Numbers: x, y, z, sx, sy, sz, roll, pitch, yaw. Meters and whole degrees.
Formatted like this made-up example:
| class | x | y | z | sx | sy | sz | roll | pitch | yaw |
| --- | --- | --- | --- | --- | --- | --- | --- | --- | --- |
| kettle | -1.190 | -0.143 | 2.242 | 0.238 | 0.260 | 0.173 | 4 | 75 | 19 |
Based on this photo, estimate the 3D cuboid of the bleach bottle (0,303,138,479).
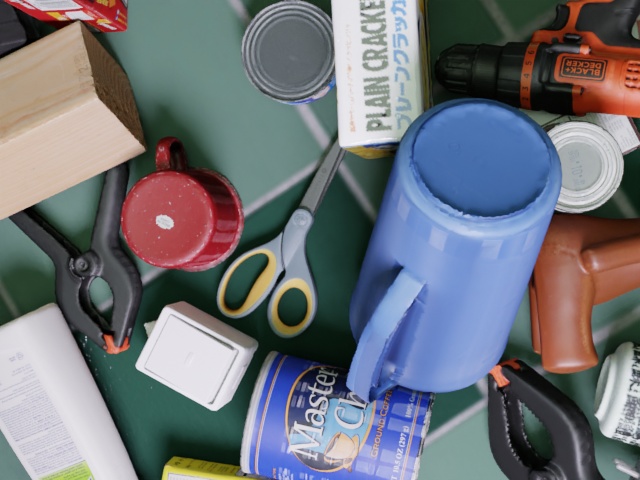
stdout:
| class | x | y | z | sx | sy | sz | roll | pitch | yaw |
| --- | --- | --- | --- | --- | --- | --- | --- | --- | --- |
| bleach bottle | -0.219 | 0.186 | 0.929 | 0.103 | 0.068 | 0.251 | -24 | 93 | 31 |

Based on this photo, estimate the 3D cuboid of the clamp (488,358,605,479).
| class | x | y | z | sx | sy | sz | roll | pitch | yaw |
| --- | --- | --- | --- | --- | --- | --- | --- | --- | --- |
| clamp | 0.187 | 0.200 | 0.864 | 0.165 | 0.036 | 0.210 | -44 | 67 | 40 |

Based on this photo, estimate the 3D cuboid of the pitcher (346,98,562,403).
| class | x | y | z | sx | sy | sz | roll | pitch | yaw |
| --- | --- | --- | --- | --- | --- | --- | --- | --- | --- |
| pitcher | 0.090 | 0.015 | 0.774 | 0.145 | 0.243 | 0.149 | -3 | 61 | -5 |

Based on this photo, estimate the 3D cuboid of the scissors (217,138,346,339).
| class | x | y | z | sx | sy | sz | roll | pitch | yaw |
| --- | --- | --- | --- | --- | --- | --- | --- | --- | --- |
| scissors | -0.006 | 0.001 | 0.918 | 0.096 | 0.016 | 0.202 | 44 | 97 | 4 |

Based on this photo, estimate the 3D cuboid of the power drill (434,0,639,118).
| class | x | y | z | sx | sy | sz | roll | pitch | yaw |
| --- | --- | --- | --- | --- | --- | --- | --- | --- | --- |
| power drill | 0.194 | -0.189 | 0.839 | 0.185 | 0.057 | 0.187 | 10 | 79 | 18 |

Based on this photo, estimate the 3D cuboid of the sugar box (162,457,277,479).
| class | x | y | z | sx | sy | sz | roll | pitch | yaw |
| --- | --- | --- | --- | --- | --- | --- | --- | --- | --- |
| sugar box | -0.051 | 0.246 | 0.916 | 0.176 | 0.048 | 0.093 | 8 | 92 | 5 |

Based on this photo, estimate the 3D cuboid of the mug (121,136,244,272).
| class | x | y | z | sx | sy | sz | roll | pitch | yaw |
| --- | --- | --- | --- | --- | --- | --- | --- | --- | --- |
| mug | -0.119 | -0.030 | 0.901 | 0.093 | 0.081 | 0.117 | -6 | 90 | 9 |

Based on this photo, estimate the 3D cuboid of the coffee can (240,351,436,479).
| class | x | y | z | sx | sy | sz | roll | pitch | yaw |
| --- | --- | --- | --- | --- | --- | --- | --- | --- | --- |
| coffee can | 0.016 | 0.156 | 0.874 | 0.140 | 0.102 | 0.103 | 12 | 93 | 8 |

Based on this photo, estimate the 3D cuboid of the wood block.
| class | x | y | z | sx | sy | sz | roll | pitch | yaw |
| --- | --- | --- | --- | --- | --- | --- | --- | --- | --- |
| wood block | -0.264 | -0.088 | 0.906 | 0.206 | 0.090 | 0.090 | -24 | 60 | 9 |

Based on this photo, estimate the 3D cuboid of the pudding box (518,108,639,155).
| class | x | y | z | sx | sy | sz | roll | pitch | yaw |
| --- | --- | --- | --- | --- | --- | --- | --- | --- | --- |
| pudding box | 0.194 | -0.091 | 0.874 | 0.113 | 0.039 | 0.090 | -26 | 89 | 10 |

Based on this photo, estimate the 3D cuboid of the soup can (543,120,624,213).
| class | x | y | z | sx | sy | sz | roll | pitch | yaw |
| --- | --- | --- | --- | --- | --- | --- | --- | --- | --- |
| soup can | 0.188 | -0.056 | 0.805 | 0.068 | 0.102 | 0.068 | 1 | 95 | 8 |

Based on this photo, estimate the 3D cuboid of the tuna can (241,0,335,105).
| class | x | y | z | sx | sy | sz | roll | pitch | yaw |
| --- | --- | --- | --- | --- | --- | --- | --- | --- | --- |
| tuna can | -0.022 | -0.158 | 0.908 | 0.086 | 0.033 | 0.086 | 0 | 91 | 8 |

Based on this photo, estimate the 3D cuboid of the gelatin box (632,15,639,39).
| class | x | y | z | sx | sy | sz | roll | pitch | yaw |
| --- | --- | --- | --- | --- | --- | --- | --- | --- | --- |
| gelatin box | 0.284 | -0.163 | 0.863 | 0.089 | 0.030 | 0.073 | -4 | 90 | 9 |

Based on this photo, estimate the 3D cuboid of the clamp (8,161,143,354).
| class | x | y | z | sx | sy | sz | roll | pitch | yaw |
| --- | --- | --- | --- | --- | --- | --- | --- | --- | --- |
| clamp | -0.213 | 0.018 | 0.940 | 0.120 | 0.039 | 0.171 | -10 | 87 | 18 |

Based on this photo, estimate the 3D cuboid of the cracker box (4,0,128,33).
| class | x | y | z | sx | sy | sz | roll | pitch | yaw |
| --- | --- | --- | --- | --- | --- | --- | --- | --- | --- |
| cracker box | -0.210 | -0.289 | 0.869 | 0.072 | 0.164 | 0.214 | 0 | 91 | 6 |
